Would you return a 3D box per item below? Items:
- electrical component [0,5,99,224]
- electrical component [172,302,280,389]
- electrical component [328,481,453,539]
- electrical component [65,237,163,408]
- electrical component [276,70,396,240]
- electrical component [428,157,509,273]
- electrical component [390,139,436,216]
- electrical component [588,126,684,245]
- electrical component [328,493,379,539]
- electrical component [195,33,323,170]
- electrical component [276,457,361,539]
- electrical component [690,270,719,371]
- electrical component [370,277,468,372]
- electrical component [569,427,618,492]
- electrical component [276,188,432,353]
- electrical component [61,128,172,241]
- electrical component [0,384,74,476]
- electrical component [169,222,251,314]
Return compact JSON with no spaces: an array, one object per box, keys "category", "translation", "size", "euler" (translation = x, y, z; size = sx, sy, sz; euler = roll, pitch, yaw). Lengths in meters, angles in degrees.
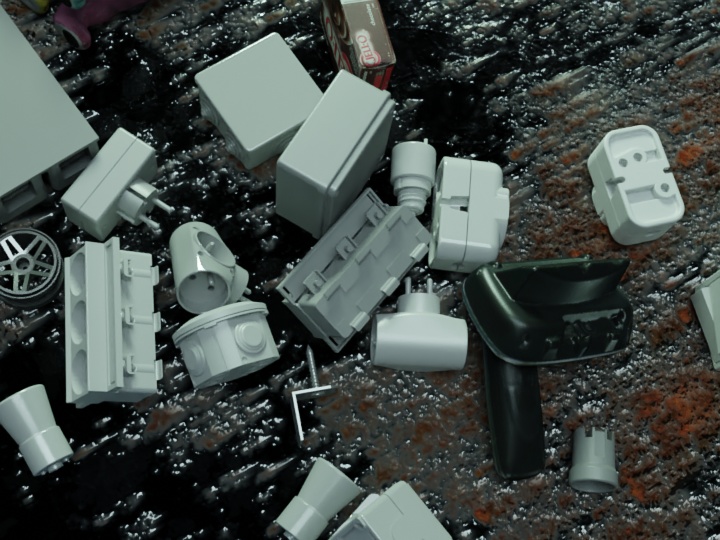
[{"category":"electrical component","translation":[-0.319,-0.144,0.927],"size":[0.105,0.060,0.186],"euler":[-35,79,-17]},{"category":"electrical component","translation":[-0.108,0.060,0.876],"size":[0.080,0.080,0.051],"euler":[-18,80,-13]},{"category":"electrical component","translation":[0.015,0.205,0.781],"size":[0.061,0.096,0.061],"euler":[50,45,10]},{"category":"electrical component","translation":[-0.201,0.045,0.873],"size":[0.063,0.079,0.121],"euler":[8,68,-36]},{"category":"electrical component","translation":[-0.023,-0.097,0.924],"size":[0.056,0.108,0.108],"euler":[30,70,6]},{"category":"electrical component","translation":[0.096,-0.047,0.950],"size":[0.059,0.053,0.095],"euler":[7,71,-5]},{"category":"electrical component","translation":[0.047,-0.078,0.962],"size":[0.040,0.040,0.078],"euler":[5,71,-5]},{"category":"electrical component","translation":[0.247,-0.074,0.976],"size":[0.054,0.059,0.095],"euler":[-12,73,-11]},{"category":"electrical component","translation":[-0.003,0.225,0.844],"size":[0.050,0.055,0.089],"euler":[42,72,8]},{"category":"electrical component","translation":[-0.088,-0.149,0.965],"size":[0.100,0.048,0.099],"euler":[-32,78,-16]},{"category":"electrical component","translation":[-0.036,0.189,0.861],"size":[0.044,0.044,0.065],"euler":[38,76,6]},{"category":"electrical component","translation":[0.337,0.048,0.945],"size":[0.061,0.061,0.096],"euler":[-6,72,-9]},{"category":"electrical component","translation":[0.050,0.044,0.919],"size":[0.077,0.043,0.079],"euler":[4,71,-6]},{"category":"electrical component","translation":[0.196,0.159,0.902],"size":[0.040,0.040,0.046],"euler":[9,64,-4]},{"category":"electrical component","translation":[0.000,0.000,0.911],"size":[0.121,0.063,0.078],"euler":[-49,112,-19]},{"category":"electrical component","translation":[-0.198,-0.063,0.922],"size":[0.076,0.047,0.083],"euler":[33,71,4]},{"category":"electrical component","translation":[-0.257,0.130,0.853],"size":[0.044,0.044,0.065],"euler":[-29,82,-15]},{"category":"electrical component","translation":[-0.120,0.006,0.901],"size":[0.079,0.077,0.044],"euler":[34,109,-31]}]
